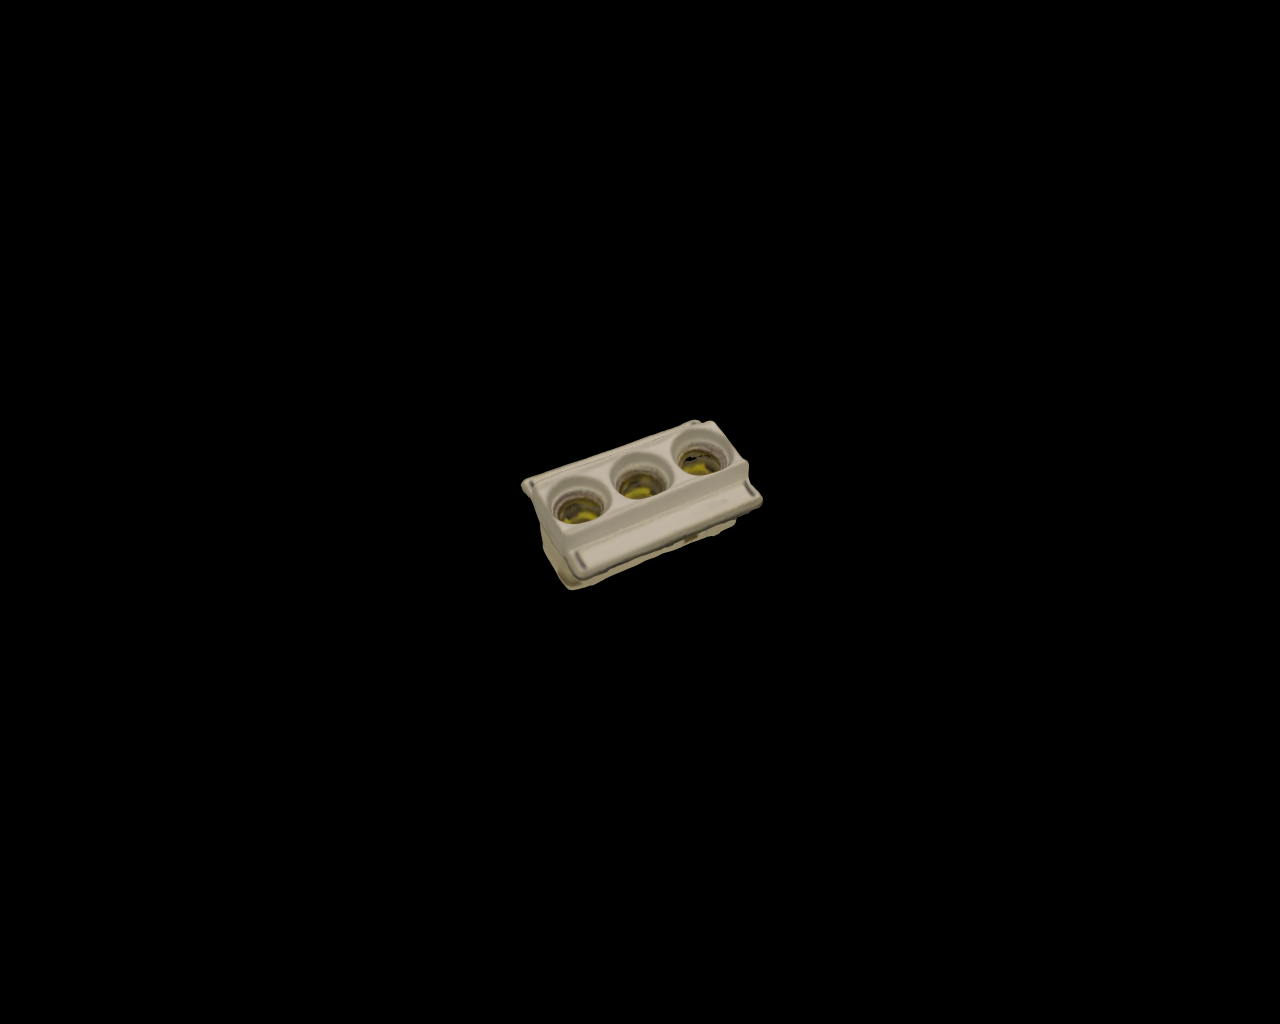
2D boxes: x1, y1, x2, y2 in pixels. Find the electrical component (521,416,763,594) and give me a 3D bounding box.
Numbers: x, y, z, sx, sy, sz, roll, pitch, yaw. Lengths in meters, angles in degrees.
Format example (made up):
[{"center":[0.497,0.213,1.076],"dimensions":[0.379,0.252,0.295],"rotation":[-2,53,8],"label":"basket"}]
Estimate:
[{"center":[0.001,-0.003,0.650],"dimensions":[0.121,0.079,0.063],"rotation":[-22,-38,-18],"label":"electrical component"}]
